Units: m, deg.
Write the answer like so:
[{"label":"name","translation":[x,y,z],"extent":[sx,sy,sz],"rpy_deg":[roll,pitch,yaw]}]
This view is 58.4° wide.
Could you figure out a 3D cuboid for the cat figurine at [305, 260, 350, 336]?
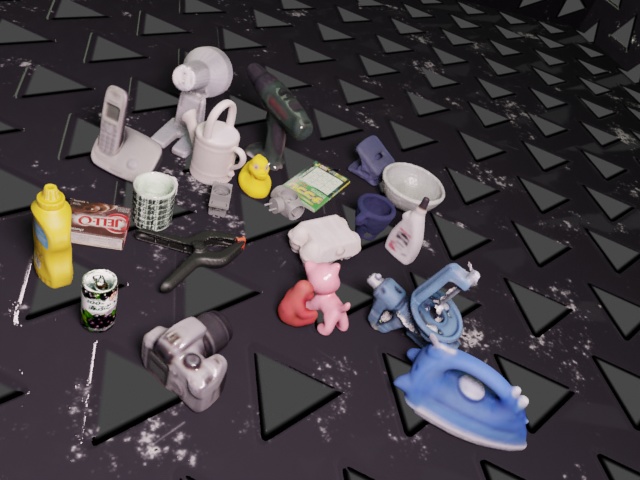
[{"label":"cat figurine","translation":[0.016,0.098,1.086],"extent":[0.067,0.118,0.127],"rpy_deg":[-13,50,-33]}]

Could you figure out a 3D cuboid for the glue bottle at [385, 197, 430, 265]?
[{"label":"glue bottle","translation":[0.202,-0.028,1.262],"extent":[0.078,0.173,0.037],"rpy_deg":[41,44,23]}]

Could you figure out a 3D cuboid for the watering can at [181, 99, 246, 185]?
[{"label":"watering can","translation":[-0.238,-0.230,1.286],"extent":[0.173,0.194,0.101],"rpy_deg":[19,40,-2]}]

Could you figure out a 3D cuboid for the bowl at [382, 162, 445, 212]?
[{"label":"bowl","translation":[0.226,-0.119,1.451],"extent":[0.167,0.075,0.167],"rpy_deg":[12,41,-10]}]

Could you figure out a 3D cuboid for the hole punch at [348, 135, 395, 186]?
[{"label":"hole punch","translation":[0.144,-0.211,1.506],"extent":[0.101,0.091,0.109],"rpy_deg":[33,42,15]}]

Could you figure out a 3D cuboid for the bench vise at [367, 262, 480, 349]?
[{"label":"bench vise","translation":[0.189,0.114,1.061],"extent":[0.207,0.220,0.121],"rpy_deg":[18,40,-2]}]

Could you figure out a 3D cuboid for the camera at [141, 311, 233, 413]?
[{"label":"camera","translation":[-0.194,0.175,0.924],"extent":[0.143,0.101,0.137],"rpy_deg":[37,43,18]}]

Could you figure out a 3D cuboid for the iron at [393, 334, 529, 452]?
[{"label":"iron","translation":[0.268,0.261,0.991],"extent":[0.258,0.141,0.119],"rpy_deg":[28,40,8]}]

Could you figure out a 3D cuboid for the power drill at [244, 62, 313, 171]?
[{"label":"power drill","translation":[-0.118,-0.286,1.388],"extent":[0.229,0.208,0.076],"rpy_deg":[42,44,23]}]

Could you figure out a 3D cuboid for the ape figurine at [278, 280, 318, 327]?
[{"label":"ape figurine","translation":[-0.037,0.113,1.067],"extent":[0.076,0.092,0.077],"rpy_deg":[1,44,-22]}]

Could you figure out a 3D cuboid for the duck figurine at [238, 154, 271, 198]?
[{"label":"duck figurine","translation":[-0.146,-0.160,1.331],"extent":[0.078,0.086,0.104],"rpy_deg":[0,44,-23]}]

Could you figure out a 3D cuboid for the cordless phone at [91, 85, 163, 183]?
[{"label":"cordless phone","translation":[-0.405,-0.223,1.214],"extent":[0.147,0.185,0.094],"rpy_deg":[24,40,4]}]

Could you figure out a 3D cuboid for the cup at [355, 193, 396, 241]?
[{"label":"cup","translation":[0.108,-0.040,1.297],"extent":[0.091,0.095,0.118],"rpy_deg":[38,43,20]}]

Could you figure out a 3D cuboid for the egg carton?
[{"label":"egg carton","translation":[0.011,0.004,1.226],"extent":[0.151,0.069,0.107],"rpy_deg":[-15,51,-34]}]

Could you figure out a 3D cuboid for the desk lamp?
[{"label":"desk lamp","translation":[-0.302,-0.339,1.366],"extent":[0.118,0.213,0.203],"rpy_deg":[22,40,2]}]
